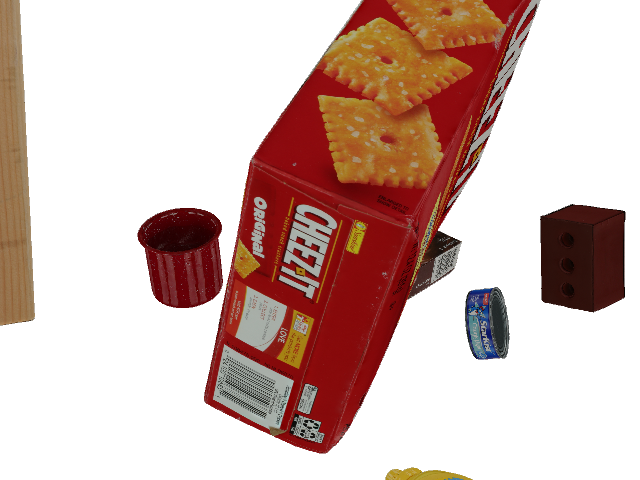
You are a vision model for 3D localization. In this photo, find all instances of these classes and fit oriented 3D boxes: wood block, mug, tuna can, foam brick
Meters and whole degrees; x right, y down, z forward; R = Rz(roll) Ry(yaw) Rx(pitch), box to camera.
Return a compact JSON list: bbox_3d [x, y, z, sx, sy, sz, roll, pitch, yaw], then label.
[{"bbox_3d":[-0.220,-0.058,0.605,0.090,0.206,0.090,-8,26,-26],"label":"wood block"},{"bbox_3d":[-0.162,0.018,1.203,0.117,0.081,0.093,25,43,35],"label":"mug"},{"bbox_3d":[0.200,0.100,1.279,0.034,0.086,0.086,-7,-3,22],"label":"tuna can"},{"bbox_3d":[0.219,0.014,0.892,0.053,0.078,0.051,11,23,44],"label":"foam brick"}]

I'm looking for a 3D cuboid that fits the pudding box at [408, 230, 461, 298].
[{"bbox_3d":[0.068,0.016,1.040,0.090,0.039,0.113,28,35,32],"label":"pudding box"}]

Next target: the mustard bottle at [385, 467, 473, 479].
[{"bbox_3d":[0.119,0.246,0.913,0.096,0.058,0.192,-18,27,-29],"label":"mustard bottle"}]

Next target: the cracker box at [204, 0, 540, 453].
[{"bbox_3d":[0.030,-0.032,0.492,0.072,0.164,0.213,24,48,8],"label":"cracker box"}]
